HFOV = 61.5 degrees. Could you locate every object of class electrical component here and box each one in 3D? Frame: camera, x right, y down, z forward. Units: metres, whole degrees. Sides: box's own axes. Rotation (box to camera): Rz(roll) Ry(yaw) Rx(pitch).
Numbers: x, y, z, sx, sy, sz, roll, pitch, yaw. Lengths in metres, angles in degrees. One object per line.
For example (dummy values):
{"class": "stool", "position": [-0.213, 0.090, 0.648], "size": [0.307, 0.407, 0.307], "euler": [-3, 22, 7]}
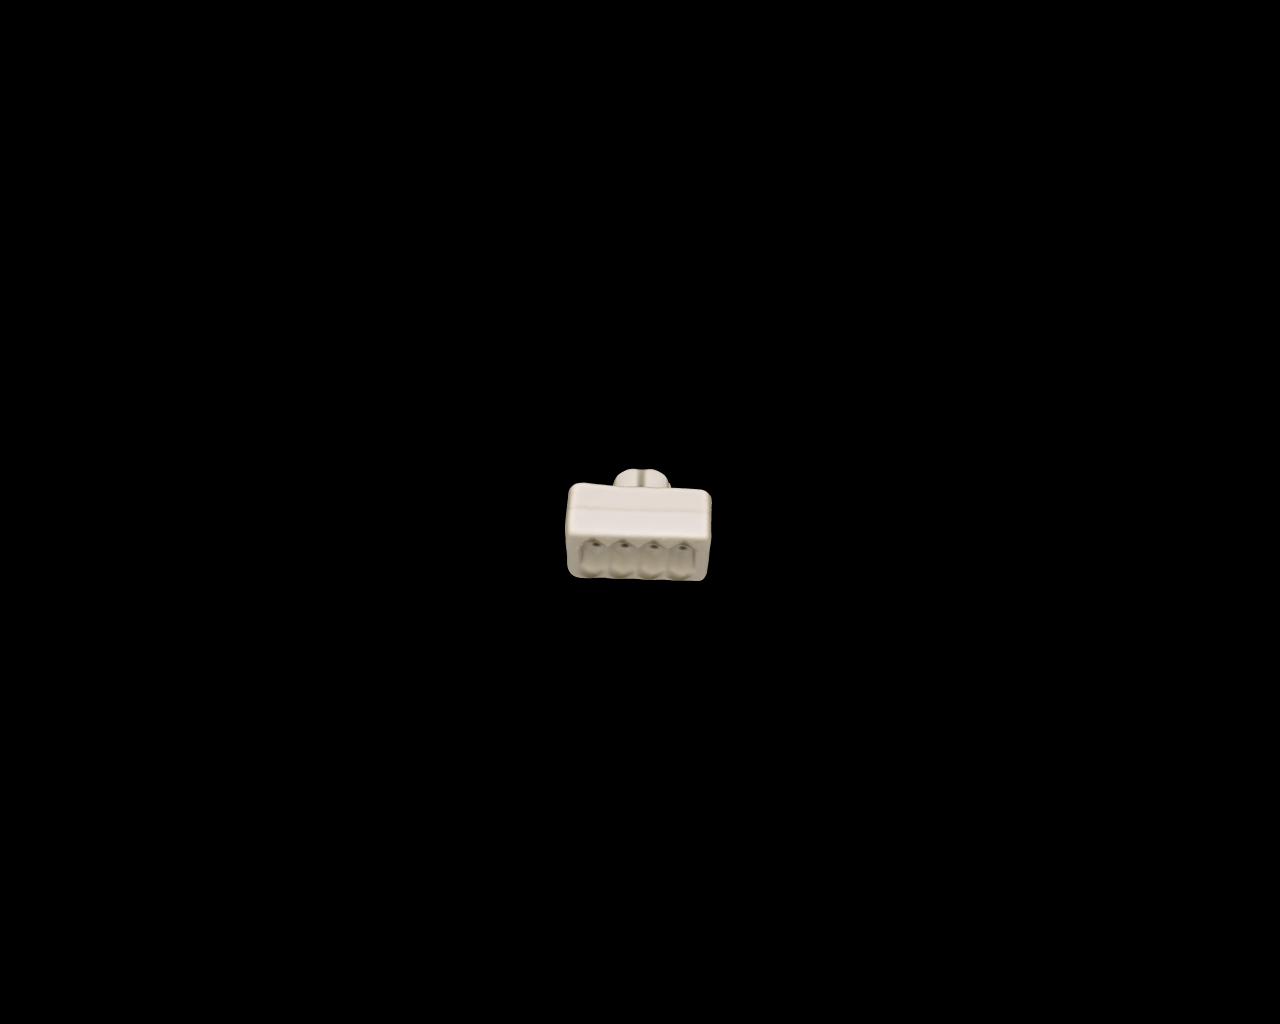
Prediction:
{"class": "electrical component", "position": [0.001, -0.003, 0.650], "size": [0.083, 0.076, 0.047], "euler": [3, -34, 2]}
